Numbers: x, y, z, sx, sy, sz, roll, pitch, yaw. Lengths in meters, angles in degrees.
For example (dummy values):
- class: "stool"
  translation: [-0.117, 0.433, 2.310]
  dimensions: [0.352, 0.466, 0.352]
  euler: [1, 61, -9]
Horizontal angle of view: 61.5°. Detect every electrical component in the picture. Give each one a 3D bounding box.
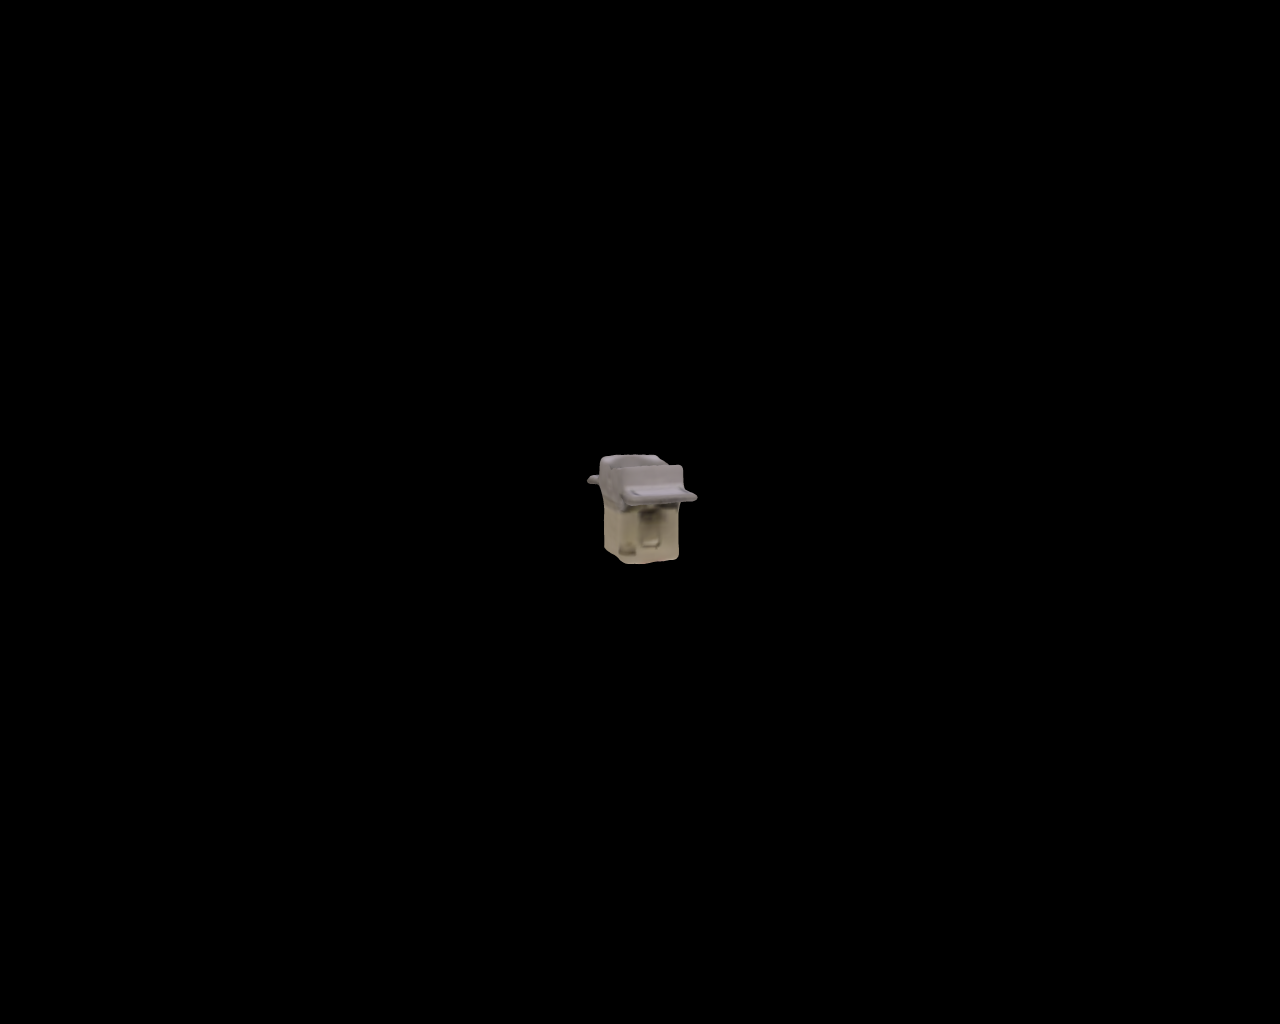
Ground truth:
- class: "electrical component"
  translation: [0.001, -0.003, 0.650]
  dimensions: [0.042, 0.063, 0.081]
  euler: [-4, 13, -19]
